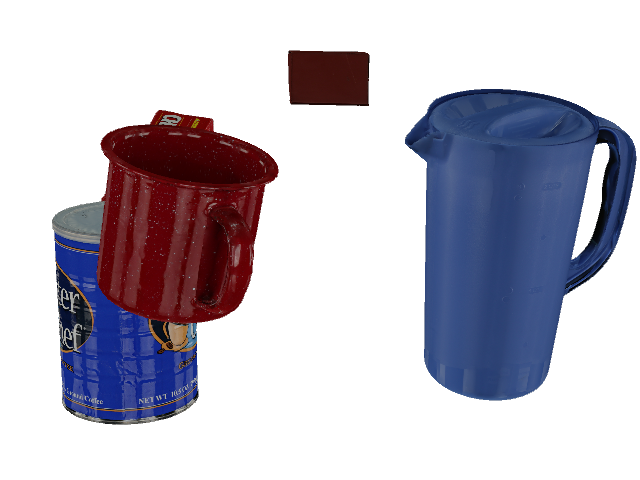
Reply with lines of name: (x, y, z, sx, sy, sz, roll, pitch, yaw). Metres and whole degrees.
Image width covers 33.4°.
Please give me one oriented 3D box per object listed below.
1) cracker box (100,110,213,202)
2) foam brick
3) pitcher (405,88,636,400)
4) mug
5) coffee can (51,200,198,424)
cracker box: (-0.167, -0.005, 1.136, 0.072, 0.214, 0.164, 11, 43, 9)
foam brick: (0.007, -0.159, 1.048, 0.078, 0.051, 0.053, 1, 12, -3)
pitcher: (0.157, 0.005, 0.879, 0.149, 0.243, 0.144, 18, 31, 30)
mug: (-0.068, -0.004, 0.560, 0.093, 0.081, 0.117, -5, 27, -36)
coffee can: (-0.141, 0.050, 0.784, 0.103, 0.140, 0.103, 1, 16, 0)
